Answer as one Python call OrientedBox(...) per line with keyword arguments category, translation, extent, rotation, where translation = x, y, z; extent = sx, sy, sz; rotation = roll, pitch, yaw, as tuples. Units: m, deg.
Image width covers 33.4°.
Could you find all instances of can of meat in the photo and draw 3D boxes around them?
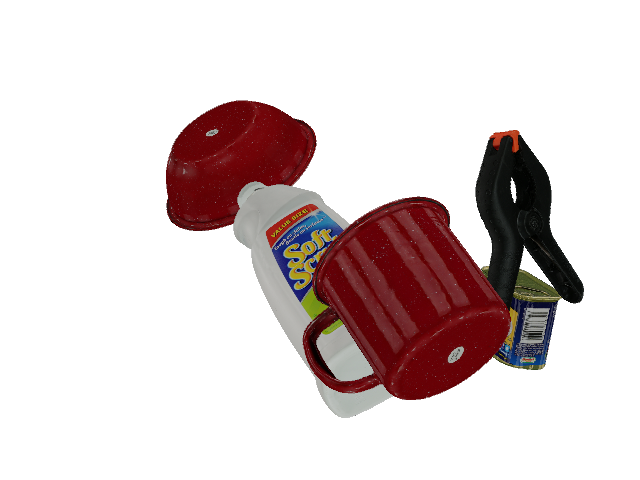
OrientedBox(category="can of meat", translation=(0.209, 0.083, 1.151), extent=(0.057, 0.084, 0.102), rotation=(2, 16, -22))

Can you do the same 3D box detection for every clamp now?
OrientedBox(category="clamp", translation=(0.166, -0.005, 0.919), extent=(0.120, 0.171, 0.039), rotation=(-27, 11, -40))

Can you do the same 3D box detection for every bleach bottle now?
OrientedBox(category="bleach bottle", translation=(-0.009, 0.025, 0.829), extent=(0.102, 0.068, 0.251), rotation=(-27, 39, -14))

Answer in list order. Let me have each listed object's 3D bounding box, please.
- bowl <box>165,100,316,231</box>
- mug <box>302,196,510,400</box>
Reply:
OrientedBox(category="bowl", translation=(-0.088, -0.083, 1.007), extent=(0.162, 0.055, 0.162), rotation=(-21, 35, 15))
OrientedBox(category="mug", translation=(0.044, 0.043, 0.608), extent=(0.117, 0.081, 0.093), rotation=(-33, -33, 0))
